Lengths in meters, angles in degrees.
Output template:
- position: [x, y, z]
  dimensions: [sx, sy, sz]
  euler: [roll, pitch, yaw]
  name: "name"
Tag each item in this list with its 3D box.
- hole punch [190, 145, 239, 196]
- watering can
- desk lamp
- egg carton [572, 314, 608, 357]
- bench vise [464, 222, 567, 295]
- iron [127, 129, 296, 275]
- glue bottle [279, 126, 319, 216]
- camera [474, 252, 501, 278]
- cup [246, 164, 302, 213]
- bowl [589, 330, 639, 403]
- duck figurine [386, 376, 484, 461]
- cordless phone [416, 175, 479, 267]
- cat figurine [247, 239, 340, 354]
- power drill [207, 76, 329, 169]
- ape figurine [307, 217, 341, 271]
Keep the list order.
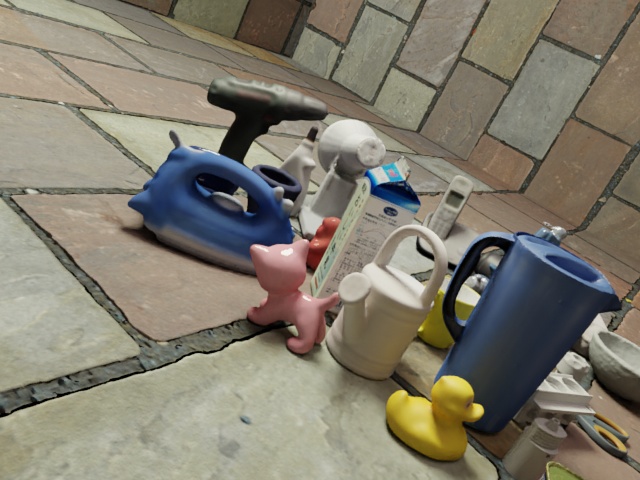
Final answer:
- position: [-0.187, -0.120, 0.990]
  dimensions: [0.109, 0.091, 0.101]
  euler: [23, 21, -11]
  name: "hole punch"
- position: [0.089, 0.072, 0.716]
  dimensions: [0.100, 0.194, 0.173]
  euler: [32, 21, 15]
  name: "watering can"
- position: [0.048, -0.114, 1.085]
  dimensions: [0.118, 0.213, 0.203]
  euler: [20, 21, -17]
  name: "desk lamp"
- position: [0.530, 0.176, 1.185]
  dimensions: [0.107, 0.069, 0.150]
  euler: [29, 20, 5]
  name: "egg carton"
- position: [0.338, 0.071, 0.986]
  dimensions: [0.121, 0.219, 0.208]
  euler: [38, 23, 27]
  name: "bench vise"
- position: [-0.127, -0.048, 0.819]
  dimensions: [0.259, 0.141, 0.118]
  euler: [23, 21, -11]
  name: "iron"
- position: [-0.043, -0.135, 1.086]
  dimensions: [0.078, 0.173, 0.037]
  euler: [36, 22, 24]
  name: "glue bottle"
- position: [0.414, 0.078, 1.233]
  dimensions: [0.144, 0.101, 0.136]
  euler: [4, 30, -47]
  name: "camera"
- position: [-0.088, -0.074, 0.997]
  dimensions: [0.091, 0.095, 0.118]
  euler: [26, 20, -3]
  name: "cup"
- position: [0.560, 0.244, 1.051]
  dimensions: [0.167, 0.074, 0.167]
  euler: [23, 21, -9]
  name: "bowl"
- position: [0.133, 0.189, 0.644]
  dimensions: [0.104, 0.086, 0.077]
  euler: [25, 20, -4]
  name: "duck figurine"
- position: [0.308, -0.037, 1.260]
  dimensions: [0.147, 0.185, 0.094]
  euler: [25, 20, -5]
  name: "cordless phone"
- position: [-0.034, 0.058, 0.710]
  dimensions: [0.127, 0.117, 0.067]
  euler: [31, 21, 12]
  name: "cat figurine"
- position: [-0.123, -0.214, 1.125]
  dimensions: [0.230, 0.208, 0.075]
  euler: [20, 21, -17]
  name: "power drill"
- position: [0.009, 0.003, 0.931]
  dimensions: [0.076, 0.092, 0.078]
  euler: [37, 23, 26]
  name: "ape figurine"
